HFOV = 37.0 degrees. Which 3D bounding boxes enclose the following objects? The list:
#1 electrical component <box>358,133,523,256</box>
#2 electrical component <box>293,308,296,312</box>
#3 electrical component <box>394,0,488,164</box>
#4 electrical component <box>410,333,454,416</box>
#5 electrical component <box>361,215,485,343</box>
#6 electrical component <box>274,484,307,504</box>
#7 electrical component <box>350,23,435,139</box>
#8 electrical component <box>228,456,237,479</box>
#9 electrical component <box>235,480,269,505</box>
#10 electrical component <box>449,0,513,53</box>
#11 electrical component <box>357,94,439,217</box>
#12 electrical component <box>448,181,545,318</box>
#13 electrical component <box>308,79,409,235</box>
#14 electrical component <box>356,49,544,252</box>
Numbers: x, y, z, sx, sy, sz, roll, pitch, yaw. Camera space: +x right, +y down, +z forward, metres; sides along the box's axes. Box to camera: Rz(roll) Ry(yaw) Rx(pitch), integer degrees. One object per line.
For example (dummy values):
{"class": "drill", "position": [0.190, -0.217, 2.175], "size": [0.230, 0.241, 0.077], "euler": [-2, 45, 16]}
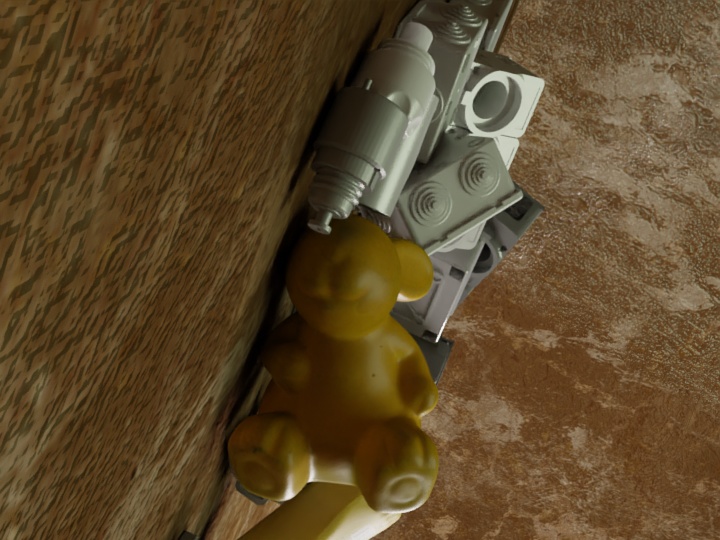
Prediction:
{"class": "electrical component", "position": [0.050, -0.055, 0.748], "size": [0.100, 0.048, 0.100], "euler": [-31, -161, -15]}
{"class": "electrical component", "position": [-0.013, 0.026, 0.767], "size": [0.050, 0.056, 0.089], "euler": [-47, 160, -78]}
{"class": "electrical component", "position": [0.045, -0.129, 0.726], "size": [0.099, 0.048, 0.099], "euler": [-60, 171, -58]}
{"class": "electrical component", "position": [0.021, 0.076, 1.018], "size": [0.063, 0.121, 0.078], "euler": [96, 17, -66]}
{"class": "electrical component", "position": [0.043, -0.003, 0.965], "size": [0.108, 0.109, 0.056], "euler": [108, 9, -47]}
{"class": "electrical component", "position": [-0.031, 0.168, 0.966], "size": [0.186, 0.105, 0.060], "euler": [-8, 121, -85]}
{"class": "electrical component", "position": [0.021, -0.106, 0.586], "size": [0.043, 0.043, 0.062], "euler": [103, 10, -67]}
{"class": "electrical component", "position": [-0.066, 0.124, 0.711], "size": [0.062, 0.048, 0.048], "euler": [58, 55, -77]}
{"class": "electrical component", "position": [-0.056, 0.129, 0.773], "size": [0.078, 0.058, 0.057], "euler": [-56, 175, -6]}
{"class": "electrical component", "position": [0.093, -0.202, 0.946], "size": [0.099, 0.048, 0.099], "euler": [-62, 174, -49]}
{"class": "electrical component", "position": [0.014, -0.075, 0.663], "size": [0.079, 0.043, 0.077], "euler": [14, 99, -86]}
{"class": "electrical component", "position": [0.077, -0.025, 1.025], "size": [0.060, 0.105, 0.186], "euler": [-47, 176, -39]}
{"class": "electrical component", "position": [-0.005, -0.055, 0.541], "size": [0.040, 0.040, 0.078], "euler": [95, 19, -77]}
{"class": "electrical component", "position": [0.071, -0.095, 0.840], "size": [0.061, 0.089, 0.150], "euler": [48, -56, 48]}
